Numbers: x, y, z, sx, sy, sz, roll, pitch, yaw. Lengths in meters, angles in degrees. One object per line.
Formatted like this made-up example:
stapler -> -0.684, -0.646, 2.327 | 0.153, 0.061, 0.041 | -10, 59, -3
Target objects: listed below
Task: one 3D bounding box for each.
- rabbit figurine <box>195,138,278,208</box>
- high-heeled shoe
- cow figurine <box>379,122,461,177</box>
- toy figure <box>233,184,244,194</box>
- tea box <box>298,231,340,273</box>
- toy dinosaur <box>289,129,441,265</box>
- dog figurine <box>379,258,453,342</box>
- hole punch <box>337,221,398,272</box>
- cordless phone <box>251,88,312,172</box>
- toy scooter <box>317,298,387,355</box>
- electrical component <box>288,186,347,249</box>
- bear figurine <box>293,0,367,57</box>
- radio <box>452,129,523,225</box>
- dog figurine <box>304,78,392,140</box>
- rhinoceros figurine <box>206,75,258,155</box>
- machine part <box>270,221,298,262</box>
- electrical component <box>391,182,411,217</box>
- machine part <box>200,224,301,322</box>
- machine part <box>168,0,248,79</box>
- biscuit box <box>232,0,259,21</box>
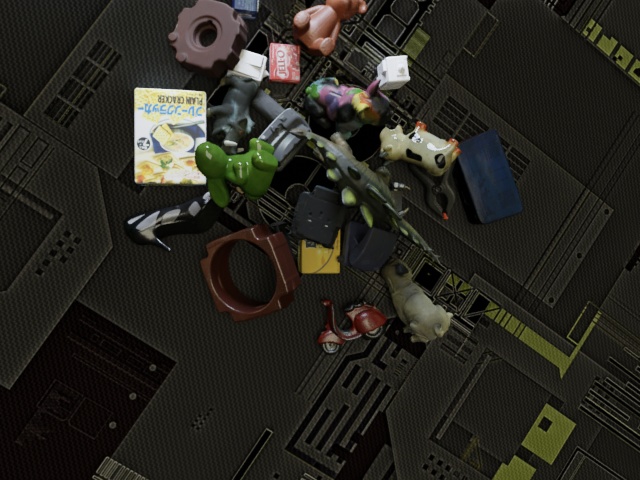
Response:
rabbit figurine -> -0.198, -0.160, 1.192 | 0.170, 0.121, 0.159 | 14, 127, -21
high-heeled shoe -> -0.334, -0.070, 1.264 | 0.145, 0.086, 0.249 | 34, 64, 21
cow figurine -> 0.233, -0.222, 1.328 | 0.195, 0.085, 0.127 | 33, 86, 22
toy figure -> -0.198, -0.161, 1.281 | 0.154, 0.058, 0.064 | 35, 50, -9
tea box -> -0.003, -0.004, 1.317 | 0.098, 0.068, 0.169 | -1, 93, -11
toy dinosaur -> 0.114, -0.108, 1.262 | 0.471, 0.199, 0.105 | 35, 115, -20
dog figurine -> 0.229, 0.142, 1.320 | 0.121, 0.172, 0.190 | -35, 105, -19
hole punch -> 0.120, 0.019, 1.309 | 0.142, 0.092, 0.115 | 12, 86, -49
cordless phone -> -0.124, -0.270, 1.291 | 0.184, 0.088, 0.146 | 41, 84, 2
toy scooter -> 0.070, 0.196, 1.335 | 0.184, 0.075, 0.135 | -20, 95, -5
electrical component -> -0.004, -0.056, 1.252 | 0.115, 0.058, 0.134 | 16, 88, -11
bear figurine -> 0.029, -0.533, 1.282 | 0.196, 0.132, 0.120 | -44, 106, -1
radio -> 0.425, -0.158, 1.398 | 0.131, 0.073, 0.229 | -22, 94, -9
dog figurine -> 0.067, -0.321, 1.247 | 0.191, 0.219, 0.108 | 32, 82, -11
rhinoceros figurine -> -0.198, -0.287, 1.251 | 0.112, 0.073, 0.190 | 15, 84, 9
machine part -> -0.086, 0.020, 1.299 | 0.039, 0.084, 0.139 | -18, 77, 19
electrical component -> 0.185, -0.102, 1.363 | 0.078, 0.045, 0.102 | 6, 90, -13
machine part -> -0.159, 0.075, 1.236 | 0.202, 0.087, 0.201 | -18, 94, 25
machine part -> -0.256, -0.461, 1.229 | 0.179, 0.056, 0.179 | -2, 82, 11
biscuit box -> -0.173, -0.630, 1.271 | 0.063, 0.059, 0.202 | 4, 91, -10
